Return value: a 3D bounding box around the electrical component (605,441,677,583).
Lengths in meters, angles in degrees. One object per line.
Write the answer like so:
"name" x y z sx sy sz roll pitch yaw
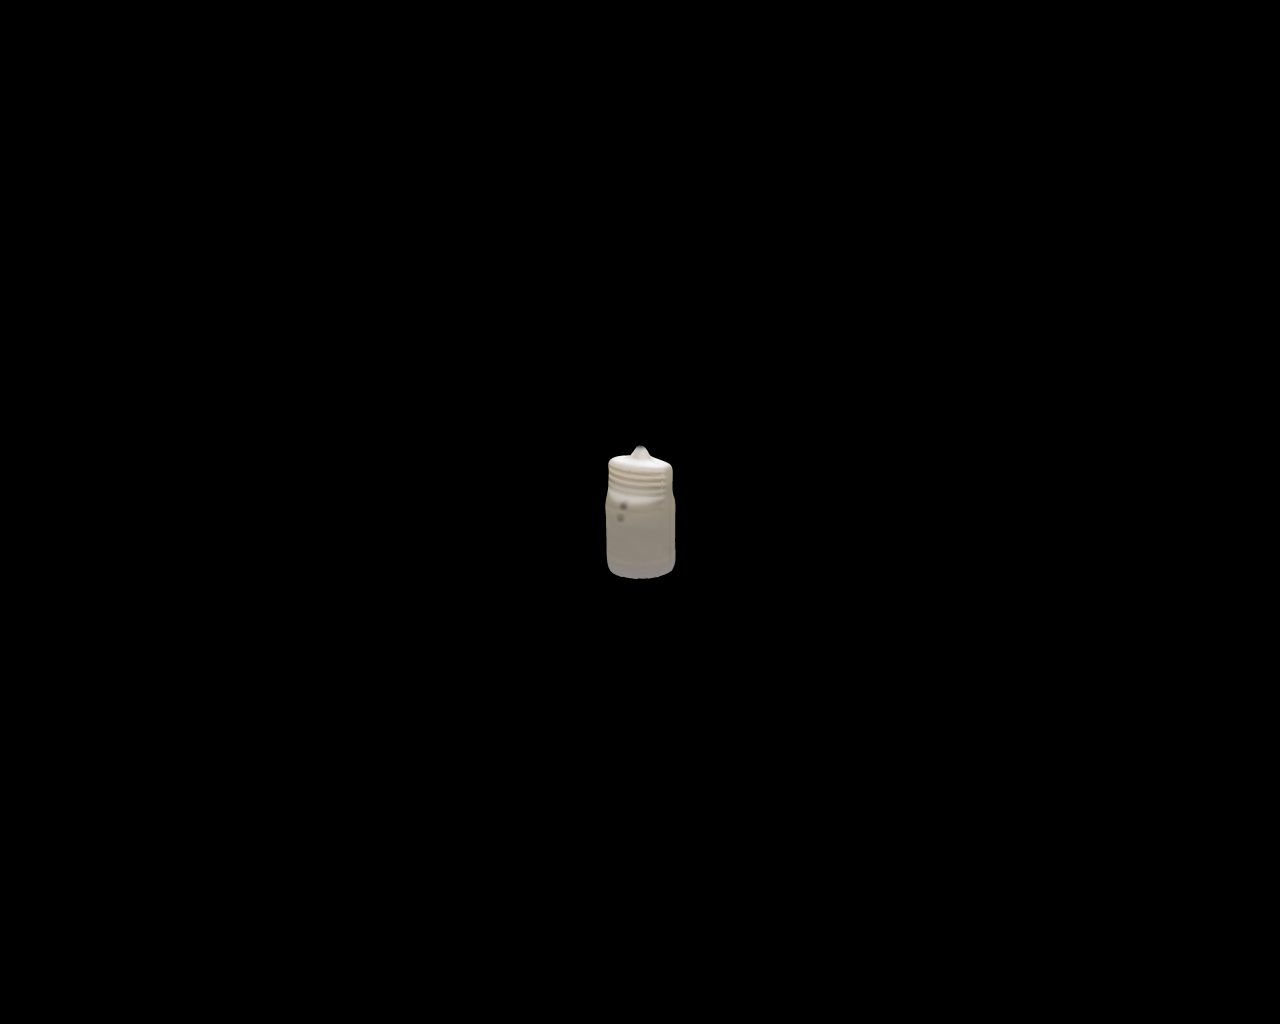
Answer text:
"electrical component" 0.001 -0.003 0.650 0.043 0.080 0.043 0 18 0
